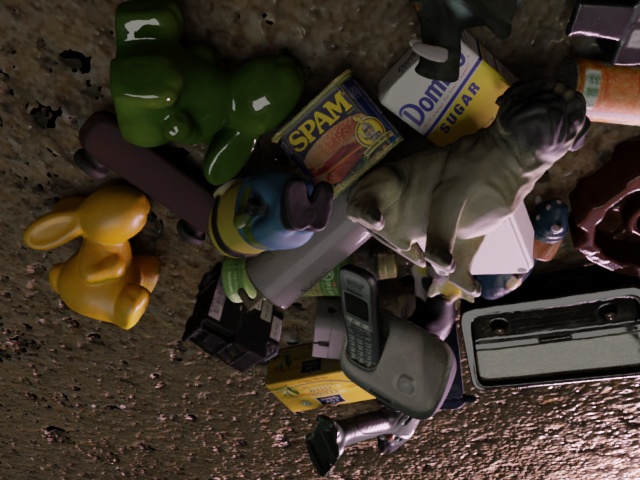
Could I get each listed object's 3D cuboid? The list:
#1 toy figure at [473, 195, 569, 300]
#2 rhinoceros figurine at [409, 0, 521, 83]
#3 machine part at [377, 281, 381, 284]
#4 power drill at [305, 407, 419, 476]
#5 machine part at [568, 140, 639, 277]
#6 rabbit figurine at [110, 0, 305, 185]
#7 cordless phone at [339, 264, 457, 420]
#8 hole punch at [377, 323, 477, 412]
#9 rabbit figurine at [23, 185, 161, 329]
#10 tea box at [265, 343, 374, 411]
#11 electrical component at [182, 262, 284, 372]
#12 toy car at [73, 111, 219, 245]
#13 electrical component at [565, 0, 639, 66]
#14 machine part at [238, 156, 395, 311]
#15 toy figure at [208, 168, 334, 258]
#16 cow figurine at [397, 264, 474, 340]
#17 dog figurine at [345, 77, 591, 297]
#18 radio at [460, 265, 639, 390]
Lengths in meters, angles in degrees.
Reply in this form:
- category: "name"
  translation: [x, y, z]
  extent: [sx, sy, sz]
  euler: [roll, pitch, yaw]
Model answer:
- category: "toy figure"
  translation: [0.241, 0.010, 0.639]
  extent: [0.058, 0.064, 0.154]
  euler: [-11, 147, -43]
- category: "rhinoceros figurine"
  translation: [0.109, -0.212, 0.391]
  extent: [0.112, 0.073, 0.190]
  euler: [3, 119, 3]
- category: "machine part"
  translation: [0.070, 0.105, 0.755]
  extent: [0.039, 0.084, 0.138]
  euler: [13, 132, 29]
- category: "power drill"
  translation: [0.083, 0.336, 0.932]
  extent: [0.207, 0.086, 0.231]
  euler: [-4, 136, -26]
- category: "machine part"
  translation: [0.365, -0.034, 0.584]
  extent: [0.179, 0.056, 0.179]
  euler: [3, 137, 3]
- category: "rabbit figurine"
  translation: [-0.100, -0.126, 0.509]
  extent: [0.170, 0.121, 0.159]
  euler: [-1, 141, -13]
- category: "cordless phone"
  translation: [0.088, 0.111, 0.635]
  extent: [0.147, 0.089, 0.184]
  euler: [24, 141, 35]
- category: "hole punch"
  translation: [0.154, 0.185, 0.795]
  extent: [0.142, 0.116, 0.092]
  euler: [-3, 127, 10]
- category: "rabbit figurine"
  translation: [-0.272, 0.001, 0.679]
  extent: [0.162, 0.122, 0.173]
  euler: [24, 120, -4]
- category: "tea box"
  translation: [0.009, 0.218, 0.874]
  extent: [0.170, 0.068, 0.098]
  euler: [-19, 130, 23]
- category: "electrical component"
  translation: [-0.113, 0.113, 0.750]
  extent: [0.134, 0.115, 0.058]
  euler: [35, 131, -24]
- category: "toy car"
  translation: [-0.177, -0.071, 0.614]
  extent: [0.202, 0.053, 0.089]
  euler: [37, 108, -29]
- category: "electrical component"
  translation: [0.264, -0.185, 0.447]
  extent: [0.119, 0.048, 0.074]
  euler: [3, 135, 5]
- category: "machine part"
  translation: [-0.001, -0.002, 0.608]
  extent: [0.243, 0.079, 0.079]
  euler: [-41, 121, 13]
- category: "toy figure"
  translation: [-0.059, -0.024, 0.542]
  extent: [0.082, 0.089, 0.180]
  euler: [34, 165, -29]
- category: "cow figurine"
  translation: [0.149, 0.080, 0.693]
  extent: [0.068, 0.098, 0.167]
  euler: [9, 141, -3]
- category: "dog figurine"
  translation: [0.125, -0.070, 0.493]
  extent: [0.173, 0.190, 0.121]
  euler: [31, 178, 28]
- category: "radio"
  translation: [0.303, 0.113, 0.700]
  extent: [0.230, 0.073, 0.131]
  euler: [-12, 109, 18]
